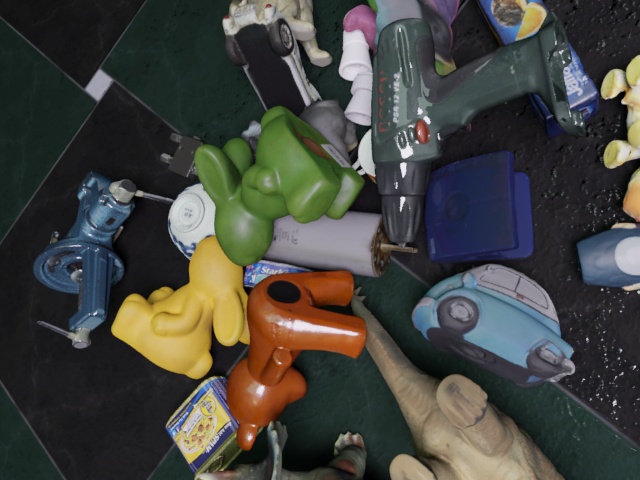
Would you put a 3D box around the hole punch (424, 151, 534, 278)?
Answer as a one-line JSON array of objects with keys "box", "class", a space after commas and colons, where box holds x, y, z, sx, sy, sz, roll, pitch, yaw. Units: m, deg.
[{"box": [0.170, -0.031, 0.592, 0.116, 0.092, 0.142, -6, 79, 25], "class": "hole punch"}]

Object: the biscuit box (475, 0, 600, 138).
[{"box": [0.244, -0.220, 0.616, 0.059, 0.062, 0.203, -27, 69, 18], "class": "biscuit box"}]

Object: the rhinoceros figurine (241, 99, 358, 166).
[{"box": [-0.044, -0.105, 0.667, 0.190, 0.112, 0.073, -23, 34, 32], "class": "rhinoceros figurine"}]

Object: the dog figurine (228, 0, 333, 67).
[{"box": [-0.062, -0.334, 0.715, 0.121, 0.172, 0.190, -7, 81, 17], "class": "dog figurine"}]

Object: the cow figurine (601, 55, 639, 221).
[{"box": [0.347, -0.099, 0.541, 0.098, 0.068, 0.167, 4, 80, -7], "class": "cow figurine"}]

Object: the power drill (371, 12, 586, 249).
[{"box": [0.145, -0.115, 0.532, 0.207, 0.086, 0.232, -8, 89, 40], "class": "power drill"}]

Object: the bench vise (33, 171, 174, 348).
[{"box": [-0.317, 0.030, 0.754, 0.224, 0.128, 0.241, -31, 51, 22], "class": "bench vise"}]

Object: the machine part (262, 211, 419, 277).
[{"box": [-0.001, -0.002, 0.661, 0.243, 0.079, 0.079, 8, 82, 23], "class": "machine part"}]

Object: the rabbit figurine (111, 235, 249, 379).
[{"box": [-0.155, 0.080, 0.685, 0.162, 0.121, 0.173, 33, 92, 20], "class": "rabbit figurine"}]

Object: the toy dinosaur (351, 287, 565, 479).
[{"box": [0.141, 0.195, 0.490, 0.105, 0.198, 0.472, -42, 58, 8], "class": "toy dinosaur"}]

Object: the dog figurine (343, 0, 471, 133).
[{"box": [0.133, -0.236, 0.641, 0.191, 0.108, 0.219, -36, 79, -11], "class": "dog figurine"}]

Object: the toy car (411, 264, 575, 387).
[{"box": [0.183, 0.078, 0.555, 0.162, 0.109, 0.103, 22, 70, 17], "class": "toy car"}]

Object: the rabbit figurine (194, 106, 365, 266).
[{"box": [-0.066, -0.049, 0.587, 0.159, 0.121, 0.170, 46, 112, 5], "class": "rabbit figurine"}]

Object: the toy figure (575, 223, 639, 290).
[{"box": [0.339, 0.013, 0.529, 0.155, 0.058, 0.064, -10, 113, 19], "class": "toy figure"}]

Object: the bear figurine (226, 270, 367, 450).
[{"box": [-0.035, 0.136, 0.600, 0.132, 0.120, 0.195, 4, 120, -10], "class": "bear figurine"}]

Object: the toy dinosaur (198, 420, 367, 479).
[{"box": [0.058, 0.299, 0.507, 0.405, 0.192, 0.131, 24, 90, 27], "class": "toy dinosaur"}]

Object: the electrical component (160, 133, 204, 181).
[{"box": [-0.195, -0.124, 0.801, 0.094, 0.021, 0.063, 24, 88, 26], "class": "electrical component"}]

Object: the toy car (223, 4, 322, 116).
[{"box": [-0.050, -0.197, 0.665, 0.074, 0.201, 0.056, -6, 50, 22], "class": "toy car"}]
